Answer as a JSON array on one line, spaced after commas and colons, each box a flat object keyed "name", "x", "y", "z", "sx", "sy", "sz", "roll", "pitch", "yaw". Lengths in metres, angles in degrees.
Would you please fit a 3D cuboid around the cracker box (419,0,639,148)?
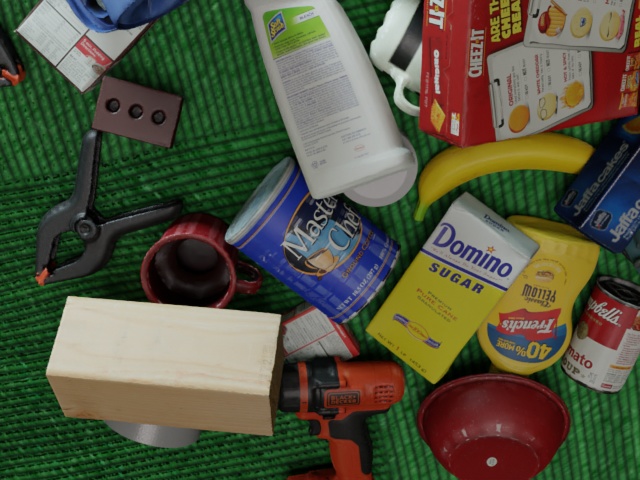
[{"name": "cracker box", "x": 0.189, "y": -0.180, "z": 0.928, "sx": 0.213, "sy": 0.072, "sz": 0.164, "roll": -13, "pitch": 114, "yaw": -30}]

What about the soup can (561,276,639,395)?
[{"name": "soup can", "x": 0.294, "y": 0.096, "z": 1.084, "sx": 0.068, "sy": 0.068, "sz": 0.102, "roll": 17, "pitch": 111, "yaw": -4}]

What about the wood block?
[{"name": "wood block", "x": -0.142, "y": 0.121, "z": 1.023, "sx": 0.206, "sy": 0.090, "sz": 0.091, "roll": 5, "pitch": 146, "yaw": 5}]

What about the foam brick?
[{"name": "foam brick", "x": -0.173, "y": -0.122, "z": 1.020, "sx": 0.078, "sy": 0.051, "sz": 0.053, "roll": 14, "pitch": 93, "yaw": -5}]

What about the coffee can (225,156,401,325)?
[{"name": "coffee can", "x": -0.007, "y": 0.001, "z": 1.040, "sx": 0.140, "sy": 0.103, "sz": 0.103, "roll": 38, "pitch": 108, "yaw": -12}]

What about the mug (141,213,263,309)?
[{"name": "mug", "x": -0.113, "y": 0.026, "z": 1.064, "sx": 0.117, "sy": 0.081, "sz": 0.093, "roll": 14, "pitch": 111, "yaw": -3}]

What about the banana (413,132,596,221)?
[{"name": "banana", "x": 0.179, "y": -0.075, "z": 1.043, "sx": 0.198, "sy": 0.037, "sz": 0.069, "roll": -14, "pitch": 132, "yaw": 9}]

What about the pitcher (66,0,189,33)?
[{"name": "pitcher", "x": -0.187, "y": -0.305, "z": 0.904, "sx": 0.149, "sy": 0.145, "sz": 0.243, "roll": -34, "pitch": 93, "yaw": -10}]

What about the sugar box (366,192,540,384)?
[{"name": "sugar box", "x": 0.129, "y": 0.049, "z": 1.056, "sx": 0.093, "sy": 0.048, "sz": 0.176, "roll": 37, "pitch": 122, "yaw": 10}]

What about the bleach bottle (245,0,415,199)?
[{"name": "bleach bottle", "x": 0.000, "y": -0.169, "z": 0.970, "sx": 0.103, "sy": 0.068, "sz": 0.251, "roll": -18, "pitch": 90, "yaw": 14}]

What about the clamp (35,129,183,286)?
[{"name": "clamp", "x": -0.235, "y": -0.027, "z": 1.074, "sx": 0.171, "sy": 0.039, "sz": 0.120, "roll": -37, "pitch": 94, "yaw": 12}]

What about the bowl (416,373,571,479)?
[{"name": "bowl", "x": 0.180, "y": 0.210, "z": 1.110, "sx": 0.162, "sy": 0.055, "sz": 0.162, "roll": 4, "pitch": 132, "yaw": 4}]

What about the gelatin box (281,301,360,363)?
[{"name": "gelatin box", "x": -0.014, "y": 0.105, "z": 1.120, "sx": 0.089, "sy": 0.030, "sz": 0.073, "roll": -28, "pitch": 109, "yaw": 12}]

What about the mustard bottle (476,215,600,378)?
[{"name": "mustard bottle", "x": 0.211, "y": 0.075, "z": 1.084, "sx": 0.096, "sy": 0.058, "sz": 0.192, "roll": 13, "pitch": 111, "yaw": 0}]

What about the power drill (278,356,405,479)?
[{"name": "power drill", "x": -0.005, "y": 0.209, "z": 1.122, "sx": 0.184, "sy": 0.057, "sz": 0.188, "roll": -2, "pitch": 121, "yaw": -4}]

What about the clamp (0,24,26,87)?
[{"name": "clamp", "x": -0.383, "y": -0.199, "z": 1.013, "sx": 0.210, "sy": 0.036, "sz": 0.165, "roll": 36, "pitch": 108, "yaw": -11}]

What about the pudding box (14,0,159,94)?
[{"name": "pudding box", "x": -0.216, "y": -0.207, "z": 1.003, "sx": 0.090, "sy": 0.039, "sz": 0.113, "roll": 44, "pitch": 104, "yaw": -11}]
